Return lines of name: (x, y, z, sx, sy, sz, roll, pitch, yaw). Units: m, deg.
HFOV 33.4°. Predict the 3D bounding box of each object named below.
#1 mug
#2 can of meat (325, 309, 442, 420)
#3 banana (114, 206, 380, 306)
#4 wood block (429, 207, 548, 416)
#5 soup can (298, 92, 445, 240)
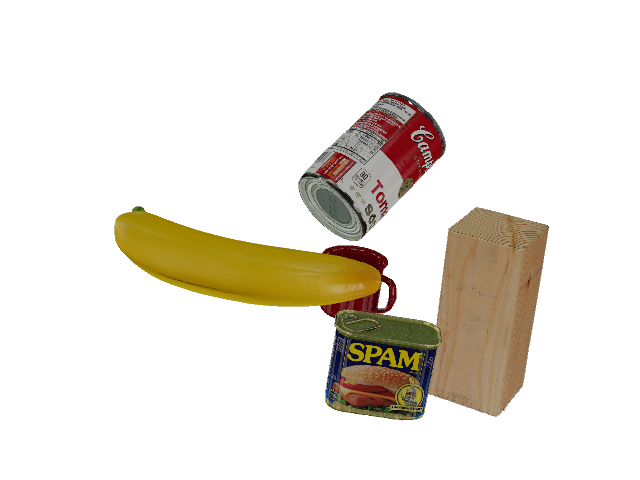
mug: (0.054, 0.065, 1.486, 0.117, 0.081, 0.093, 18, 24, 27)
can of meat: (0.058, 0.120, 1.018, 0.102, 0.084, 0.057, 9, 19, -1)
banana: (-0.061, 0.009, 0.673, 0.198, 0.037, 0.069, 16, 35, 27)
wood block: (0.189, 0.080, 1.210, 0.090, 0.206, 0.090, 16, 25, 25)
soup can: (0.040, -0.057, 0.828, 0.102, 0.068, 0.069, -46, 21, -22)
